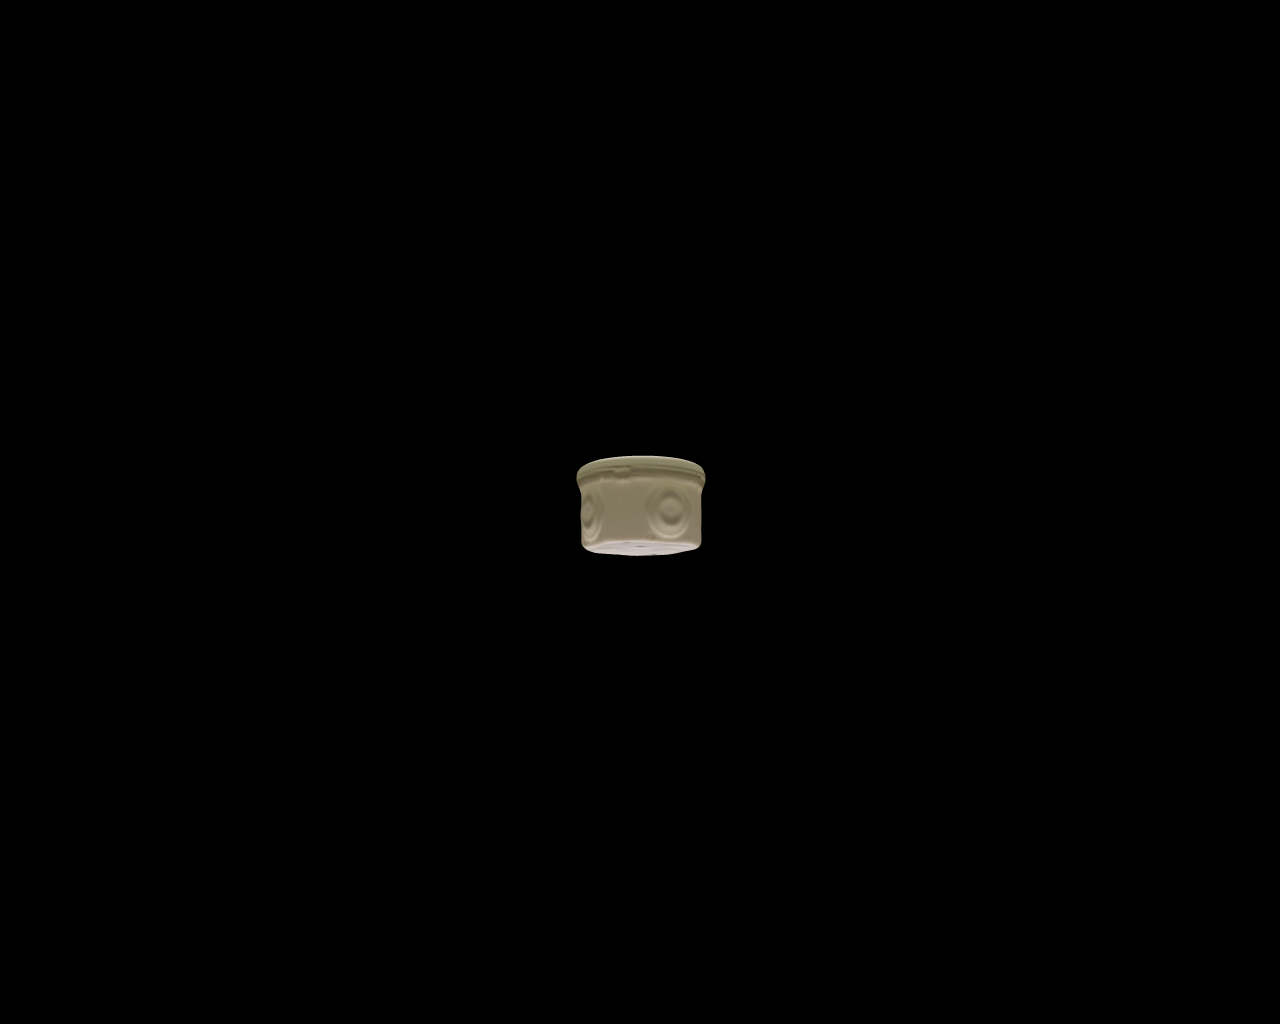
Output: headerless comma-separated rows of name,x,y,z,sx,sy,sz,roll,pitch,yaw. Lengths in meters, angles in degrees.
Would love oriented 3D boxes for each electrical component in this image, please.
electrical component,0.001,-0.003,0.650,0.080,0.051,0.080,0,-10,0
